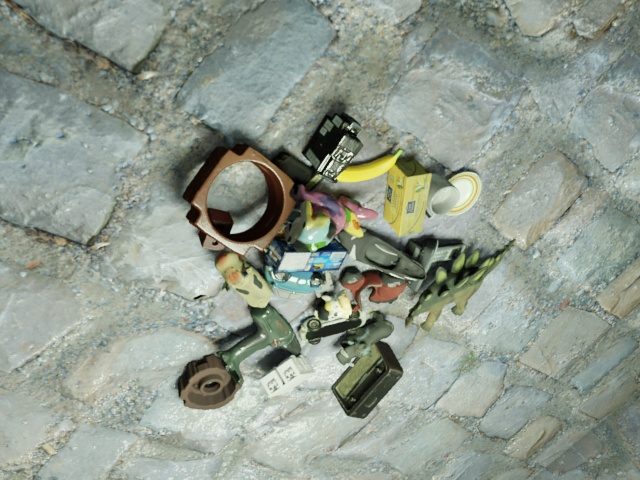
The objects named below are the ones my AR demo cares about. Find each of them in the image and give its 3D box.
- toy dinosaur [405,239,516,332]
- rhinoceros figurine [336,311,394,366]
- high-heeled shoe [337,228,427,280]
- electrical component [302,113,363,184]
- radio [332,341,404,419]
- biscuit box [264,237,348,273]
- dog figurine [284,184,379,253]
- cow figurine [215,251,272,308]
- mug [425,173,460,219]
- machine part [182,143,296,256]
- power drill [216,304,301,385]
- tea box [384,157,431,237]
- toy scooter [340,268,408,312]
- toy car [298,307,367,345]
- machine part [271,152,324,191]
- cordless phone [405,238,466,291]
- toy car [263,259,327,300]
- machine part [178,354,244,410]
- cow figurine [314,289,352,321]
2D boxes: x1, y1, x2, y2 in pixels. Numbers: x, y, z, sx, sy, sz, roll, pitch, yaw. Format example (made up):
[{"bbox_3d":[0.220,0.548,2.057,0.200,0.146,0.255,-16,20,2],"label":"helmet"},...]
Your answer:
[{"bbox_3d":[0.398,0.124,1.525,0.471,0.105,0.198,-27,150,-35],"label":"toy dinosaur"},{"bbox_3d":[0.128,0.291,1.560,0.190,0.112,0.073,-32,133,-10],"label":"rhinoceros figurine"},{"bbox_3d":[0.160,0.043,1.367,0.248,0.145,0.086,20,100,-39],"label":"high-heeled shoe"},{"bbox_3d":[0.032,-0.205,1.156,0.058,0.115,0.134,22,115,-36],"label":"electrical component"},{"bbox_3d":[0.146,0.432,1.654,0.073,0.131,0.229,22,113,-36],"label":"radio"},{"bbox_3d":[-0.029,0.033,1.254,0.202,0.063,0.059,0,123,-44],"label":"biscuit box"},{"bbox_3d":[0.031,-0.039,1.228,0.219,0.192,0.108,12,131,-26],"label":"dog figurine"},{"bbox_3d":[-0.182,0.094,1.270,0.085,0.127,0.194,-37,133,0],"label":"cow figurine"},{"bbox_3d":[0.283,-0.114,1.339,0.081,0.107,0.109,-4,129,-21],"label":"mug"},{"bbox_3d":[-0.170,-0.086,1.135,0.201,0.087,0.201,37,84,-30],"label":"machine part"},{"bbox_3d":[-0.158,0.286,1.423,0.207,0.086,0.231,-34,131,-15],"label":"power drill"},{"bbox_3d":[0.211,-0.106,1.319,0.068,0.098,0.169,-12,126,-17],"label":"tea box"},{"bbox_3d":[0.143,0.141,1.471,0.184,0.075,0.135,2,120,-6],"label":"toy scooter"},{"bbox_3d":[0.035,0.239,1.517,0.202,0.056,0.073,-13,134,-14],"label":"toy car"},{"bbox_3d":[-0.050,-0.152,1.208,0.084,0.039,0.138,-42,134,20],"label":"machine part"},{"bbox_3d":[0.321,0.062,1.505,0.184,0.089,0.146,-4,126,-35],"label":"cordless phone"},{"bbox_3d":[-0.069,0.092,1.299,0.162,0.109,0.102,18,115,-14],"label":"toy car"},{"bbox_3d":[-0.301,0.393,1.478,0.179,0.056,0.179,-12,129,-16],"label":"machine part"},{"bbox_3d":[0.031,0.174,1.417,0.098,0.068,0.167,-13,164,-6],"label":"cow figurine"}]
